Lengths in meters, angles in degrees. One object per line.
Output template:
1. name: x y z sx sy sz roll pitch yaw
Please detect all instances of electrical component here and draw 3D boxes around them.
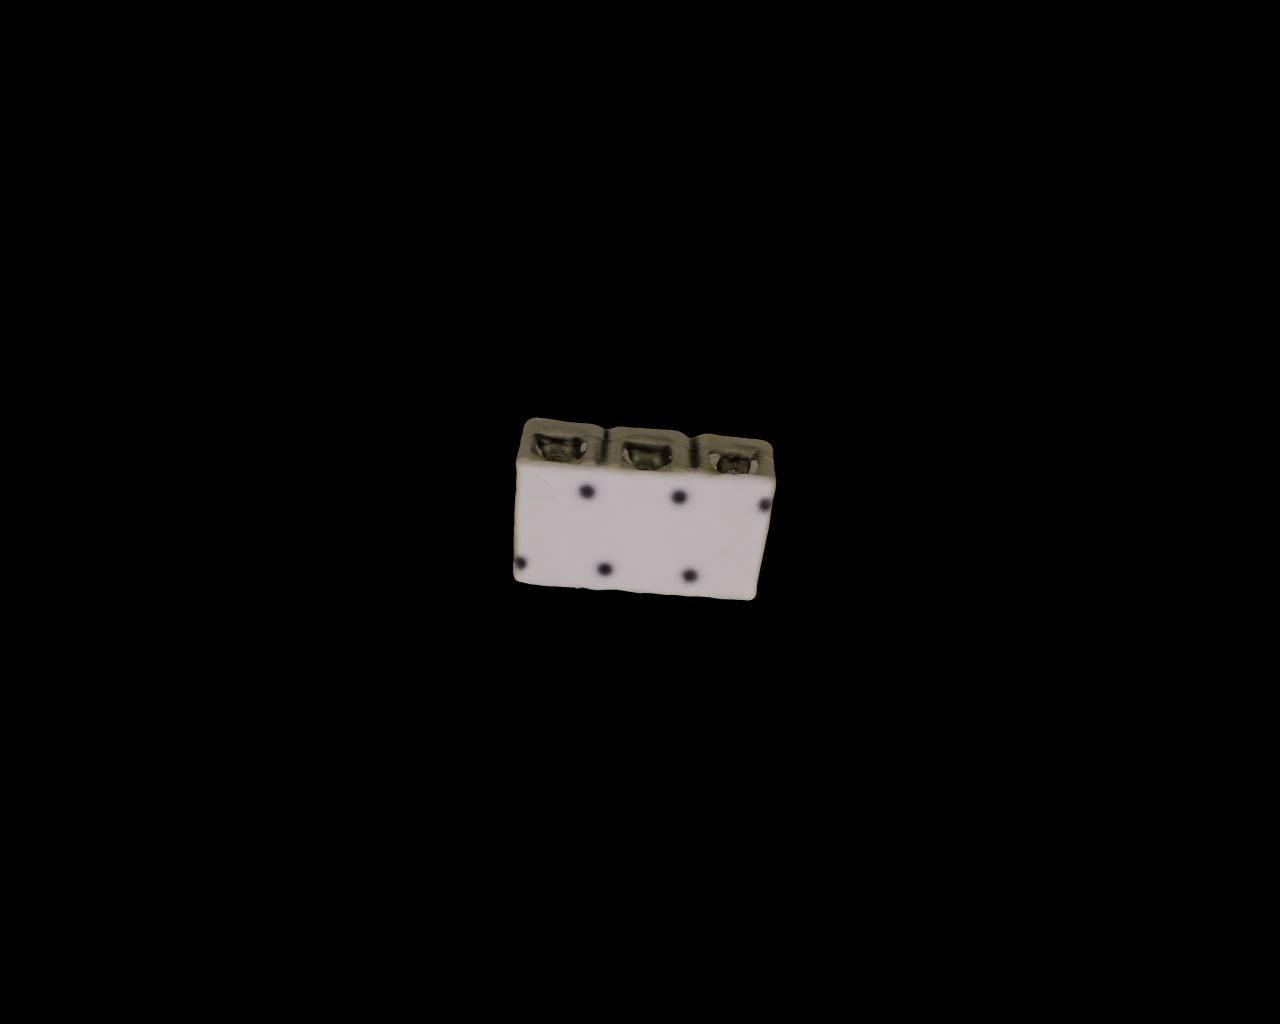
1. electrical component: 0.001 -0.003 0.650 0.150 0.089 0.062 5 31 -3
